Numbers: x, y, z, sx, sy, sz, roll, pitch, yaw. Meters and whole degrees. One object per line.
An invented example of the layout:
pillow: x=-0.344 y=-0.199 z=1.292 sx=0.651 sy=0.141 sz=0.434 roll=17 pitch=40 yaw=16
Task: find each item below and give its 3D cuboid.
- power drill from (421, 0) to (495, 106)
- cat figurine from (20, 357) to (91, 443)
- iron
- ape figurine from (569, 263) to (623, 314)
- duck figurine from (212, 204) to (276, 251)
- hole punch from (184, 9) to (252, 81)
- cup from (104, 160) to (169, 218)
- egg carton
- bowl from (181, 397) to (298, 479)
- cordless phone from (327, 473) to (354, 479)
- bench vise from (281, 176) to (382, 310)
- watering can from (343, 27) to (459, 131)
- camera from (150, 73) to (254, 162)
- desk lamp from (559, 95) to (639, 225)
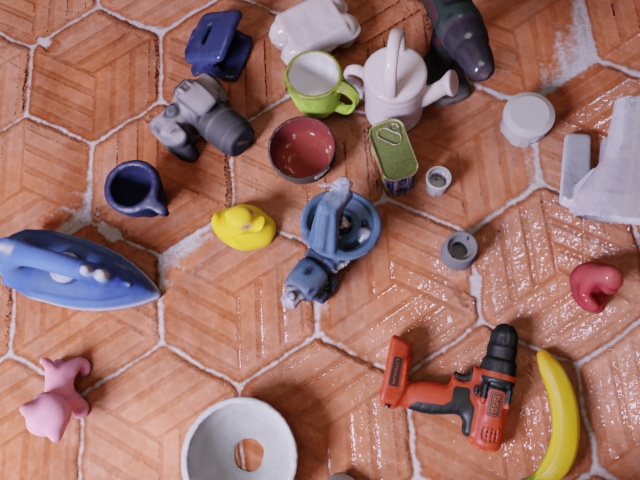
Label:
power drill: x=0.206 y=-0.302 z=0.894 sx=0.075 sy=0.208 sz=0.229 roll=-18 pitch=74 yaw=1
cat figurine: x=-0.400 y=0.237 z=0.856 sx=0.067 sy=0.118 sz=0.128 roll=-9 pitch=74 yaw=4
iron: x=-0.390 y=0.044 z=0.895 sx=0.258 sy=0.141 sz=0.119 roll=12 pitch=76 yaw=9
ape figurine: x=0.409 y=0.062 z=0.834 sx=0.078 sy=0.092 sz=0.076 roll=-30 pitch=74 yaw=-3
duck figurine: x=-0.128 y=-0.029 z=0.917 sx=0.104 sy=0.086 sz=0.077 roll=11 pitch=76 yaw=9
hole punch: x=-0.185 y=-0.347 z=1.007 sx=0.101 sy=0.091 sz=0.109 roll=16 pitch=77 yaw=10
cup: x=-0.281 y=-0.067 z=0.938 sx=0.117 sy=0.095 sz=0.092 roll=35 pitch=81 yaw=14
egg carton: x=-0.010 y=-0.366 z=1.006 sx=0.150 sy=0.069 sz=0.107 roll=-29 pitch=74 yaw=-2
bowl: x=-0.109 y=0.313 z=0.828 sx=0.167 sy=0.075 sz=0.167 roll=-1 pitch=75 yaw=6
cordless phone: x=0.045 y=0.383 z=0.735 sx=0.147 sy=0.185 sz=0.094 roll=35 pitch=81 yaw=14
bench vise: x=0.019 y=0.006 z=0.823 sx=0.121 sy=0.220 sz=0.207 roll=14 pitch=77 yaw=10
watering can: x=0.125 y=-0.254 z=0.896 sx=0.172 sy=0.194 sz=0.101 roll=-9 pitch=74 yaw=4
camera: x=-0.191 y=-0.194 z=0.961 sx=0.136 sy=0.101 sz=0.143 roll=40 pitch=82 yaw=14
desk lamp: x=0.416 y=-0.097 z=0.814 sx=0.117 sy=0.214 sz=0.203 roll=7 pitch=75 yaw=8
